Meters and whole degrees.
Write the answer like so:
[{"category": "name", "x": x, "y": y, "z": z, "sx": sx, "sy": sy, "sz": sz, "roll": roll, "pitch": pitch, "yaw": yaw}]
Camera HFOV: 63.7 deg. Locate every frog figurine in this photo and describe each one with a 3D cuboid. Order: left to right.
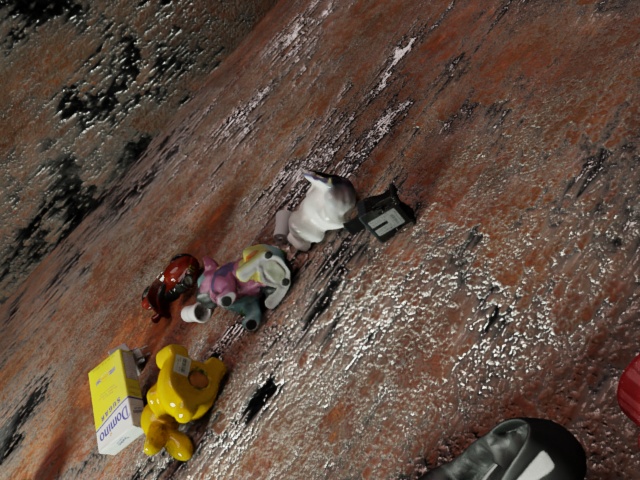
[{"category": "frog figurine", "x": 0.003, "y": -0.051, "z": 1.007, "sx": 0.123, "sy": 0.158, "sz": 0.138, "roll": 1, "pitch": 14, "yaw": -39}]
